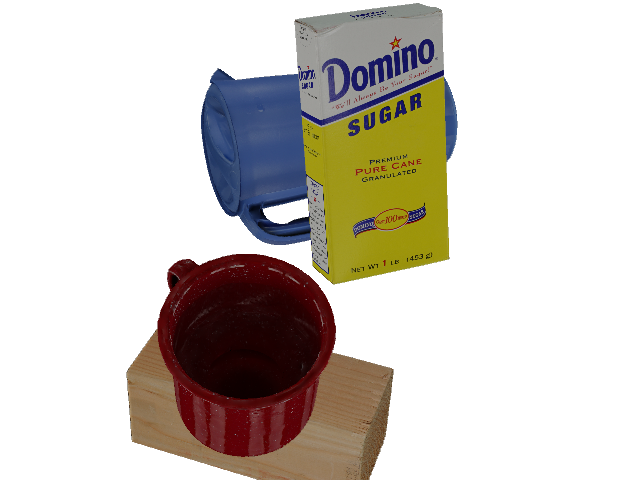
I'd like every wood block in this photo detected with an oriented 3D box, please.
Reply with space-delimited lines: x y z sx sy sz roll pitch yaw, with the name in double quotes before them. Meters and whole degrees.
"wood block" -0.051 0.141 0.913 0.206 0.090 0.090 14 39 14

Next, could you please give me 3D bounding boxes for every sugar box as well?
"sugar box" 0.037 -0.065 0.723 0.093 0.176 0.048 -12 24 -19

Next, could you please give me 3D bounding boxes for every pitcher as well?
"pitcher" 0.011 -0.098 1.062 0.242 0.149 0.145 -11 26 -18

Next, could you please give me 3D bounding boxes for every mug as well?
"mug" -0.049 0.060 0.593 0.093 0.117 0.081 -34 -26 -24
